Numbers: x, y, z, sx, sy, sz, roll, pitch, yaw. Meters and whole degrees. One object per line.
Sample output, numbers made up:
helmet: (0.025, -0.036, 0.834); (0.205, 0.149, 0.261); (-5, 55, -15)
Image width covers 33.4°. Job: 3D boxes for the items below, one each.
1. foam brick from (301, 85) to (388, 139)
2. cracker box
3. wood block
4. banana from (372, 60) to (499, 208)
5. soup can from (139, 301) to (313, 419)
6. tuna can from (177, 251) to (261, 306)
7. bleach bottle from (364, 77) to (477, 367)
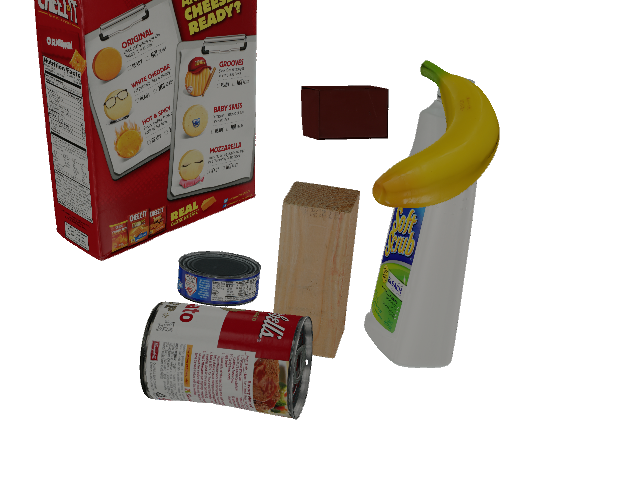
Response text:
foam brick: (0.025, -0.130, 1.085); (0.078, 0.051, 0.053); (-3, 13, -19)
cracker box: (-0.129, -0.113, 0.818); (0.072, 0.214, 0.163); (25, 36, 37)
wood block: (-0.008, 0.038, 1.405); (0.090, 0.206, 0.090); (9, 23, 6)
banana: (0.086, -0.067, 0.731); (0.070, 0.037, 0.197); (11, 33, 9)
soup can: (-0.061, 0.079, 0.708); (0.102, 0.068, 0.068); (6, 1, 10)
tuna can: (-0.106, 0.039, 1.112); (0.086, 0.034, 0.086); (6, 16, -2)
bleach bottle: (0.096, -0.020, 0.938); (0.068, 0.251, 0.103); (2, 19, -17)
